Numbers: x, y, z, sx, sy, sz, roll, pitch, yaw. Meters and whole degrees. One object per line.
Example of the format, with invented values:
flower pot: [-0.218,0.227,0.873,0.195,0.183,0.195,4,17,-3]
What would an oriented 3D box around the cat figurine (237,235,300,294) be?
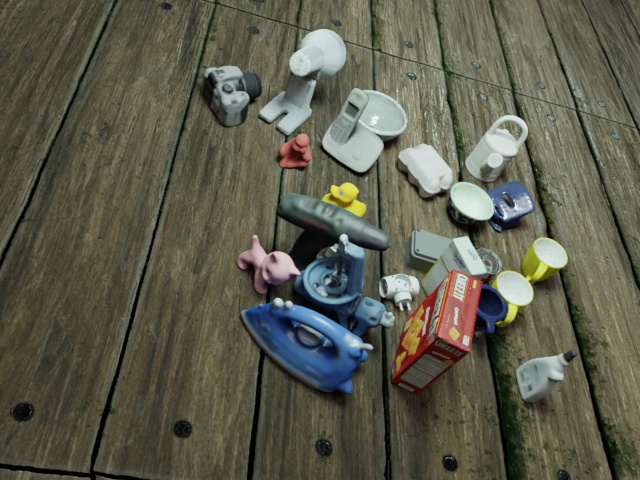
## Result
cat figurine: [-0.101,0.045,1.145,0.067,0.117,0.127,-28,69,-35]

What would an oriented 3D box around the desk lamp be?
desk lamp: [-0.038,-0.405,1.439,0.118,0.213,0.203,33,50,5]

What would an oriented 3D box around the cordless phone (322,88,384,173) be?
cordless phone: [0.097,-0.270,1.410,0.147,0.185,0.094,34,51,6]

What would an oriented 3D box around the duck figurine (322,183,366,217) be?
duck figurine: [0.062,-0.094,1.332,0.104,0.086,0.077,19,51,-7]

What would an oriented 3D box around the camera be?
camera: [-0.206,-0.373,1.423,0.137,0.100,0.143,-19,64,-31]

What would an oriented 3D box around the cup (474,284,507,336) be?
cup: [0.346,0.168,1.244,0.092,0.095,0.117,13,52,-12]

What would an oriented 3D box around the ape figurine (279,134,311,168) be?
ape figurine: [-0.054,-0.218,1.374,0.078,0.092,0.076,33,50,5]

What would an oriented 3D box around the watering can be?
watering can: [0.481,-0.248,1.538,0.101,0.194,0.173,14,52,-11]

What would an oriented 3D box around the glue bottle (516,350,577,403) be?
glue bottle: [0.466,0.267,1.168,0.037,0.173,0.078,10,52,-14]

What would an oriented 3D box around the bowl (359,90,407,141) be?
bowl: [0.144,-0.320,1.537,0.168,0.074,0.167,11,52,-14]

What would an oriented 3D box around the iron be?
iron: [-0.025,0.172,1.066,0.258,0.141,0.119,30,50,2]

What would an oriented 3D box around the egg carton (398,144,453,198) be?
egg carton: [0.274,-0.181,1.490,0.107,0.069,0.150,-21,65,-32]

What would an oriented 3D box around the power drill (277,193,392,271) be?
power drill: [0.011,0.004,1.160,0.229,0.208,0.076,29,50,1]

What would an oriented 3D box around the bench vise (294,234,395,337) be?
bench vise: [0.065,0.082,1.117,0.207,0.219,0.121,21,51,-6]

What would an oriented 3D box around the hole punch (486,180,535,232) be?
hole punch: [0.487,-0.090,1.492,0.101,0.091,0.108,-9,59,-26]
